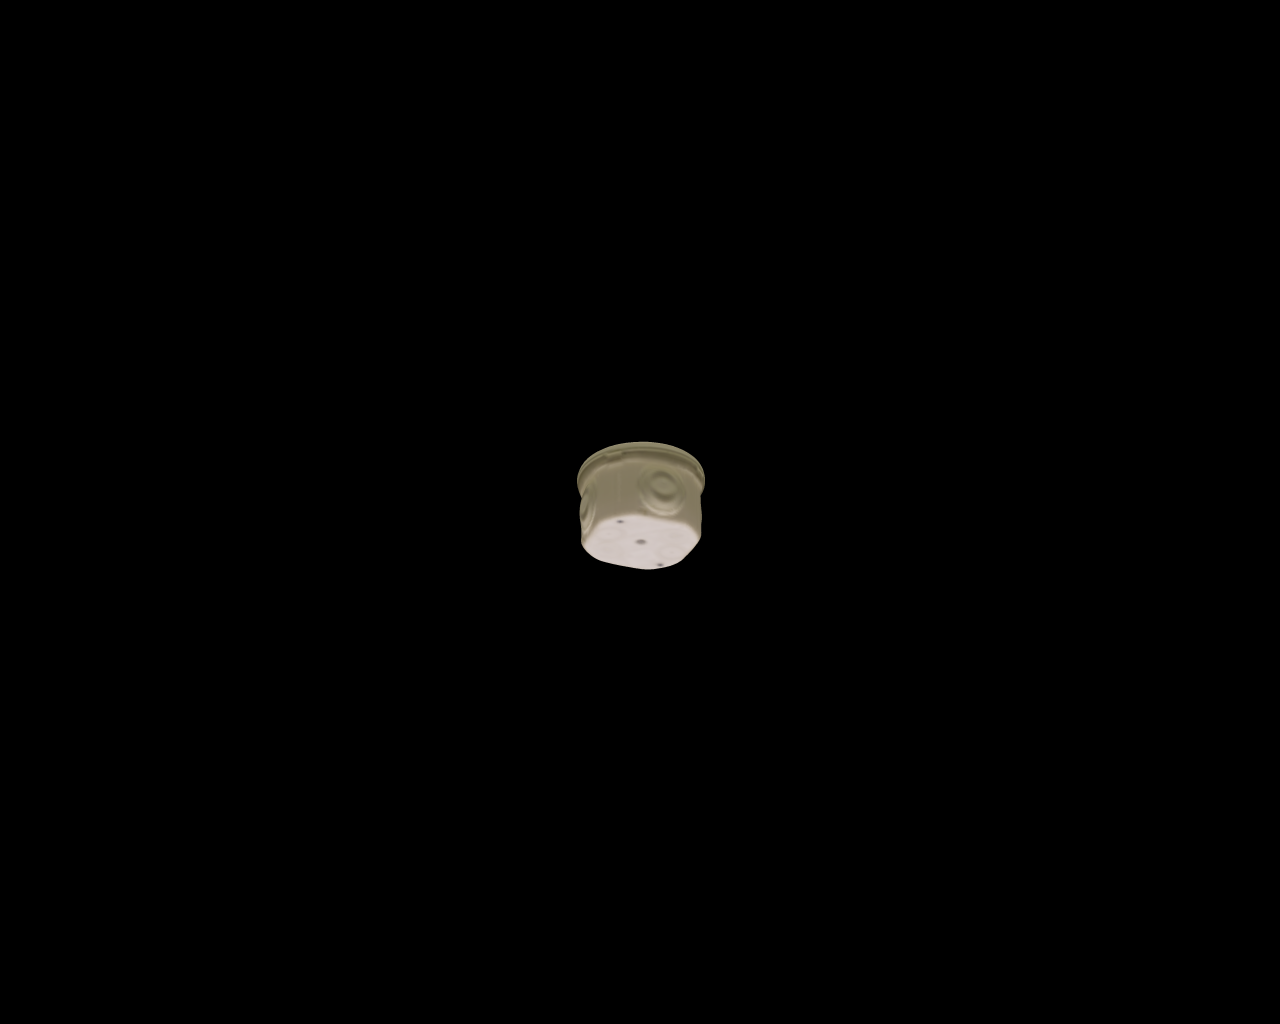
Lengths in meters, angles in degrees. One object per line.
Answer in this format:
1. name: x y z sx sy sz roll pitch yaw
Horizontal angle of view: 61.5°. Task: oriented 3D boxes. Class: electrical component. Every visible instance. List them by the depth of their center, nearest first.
1. electrical component: 0.001 -0.003 0.650 0.080 0.051 0.080 0 -30 0
